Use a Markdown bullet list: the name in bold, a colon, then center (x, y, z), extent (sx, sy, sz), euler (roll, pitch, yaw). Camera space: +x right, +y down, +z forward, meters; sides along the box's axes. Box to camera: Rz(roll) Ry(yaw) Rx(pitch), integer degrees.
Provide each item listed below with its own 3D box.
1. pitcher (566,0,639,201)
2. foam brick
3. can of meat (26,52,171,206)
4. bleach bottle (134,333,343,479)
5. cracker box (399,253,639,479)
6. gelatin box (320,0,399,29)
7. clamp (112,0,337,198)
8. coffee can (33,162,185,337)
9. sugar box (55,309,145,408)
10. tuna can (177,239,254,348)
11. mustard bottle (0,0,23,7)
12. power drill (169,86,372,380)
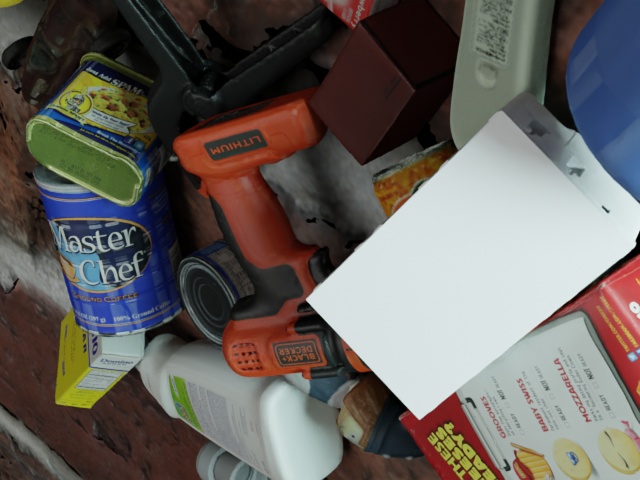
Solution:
- **pitcher**: center (0.178, -0.110, 0.353), extent (0.243, 0.144, 0.149), euler (126, 132, -56)
- **foam brick**: center (0.040, -0.090, 0.610), extent (0.053, 0.051, 0.078), euler (52, 144, 10)
- **can of meat**: center (-0.158, -0.083, 0.806), extent (0.102, 0.083, 0.057), euler (26, 140, 5)
- **bleach bottle**: center (-0.087, 0.126, 0.914), extent (0.251, 0.068, 0.102), euler (16, 125, 49)
- **cracker box**: center (0.158, 0.118, 0.589), extent (0.164, 0.072, 0.214), euler (55, 146, 10)
- **gelatin box**: center (0.018, -0.172, 0.597), extent (0.073, 0.030, 0.089), euler (45, 143, 22)
- **clamp**: center (-0.083, -0.109, 0.726), extent (0.164, 0.036, 0.210), euler (24, 144, 4)
- **coffee can**: center (-0.171, -0.005, 0.891), extent (0.103, 0.102, 0.140), euler (21, 129, 43)
- **sugar box**: center (-0.214, 0.095, 1.033), extent (0.176, 0.048, 0.093), euler (135, 138, -56)
- **tuna can**: center (-0.078, 0.045, 0.869), extent (0.086, 0.033, 0.086), euler (31, 135, 37)
- **mustard bottle**: center (-0.263, -0.237, 0.844), extent (0.192, 0.058, 0.096), euler (40, 137, 52)
- **power drill**: center (-0.005, 0.001, 0.687), extent (0.185, 0.057, 0.187), euler (-11, 106, 28)
